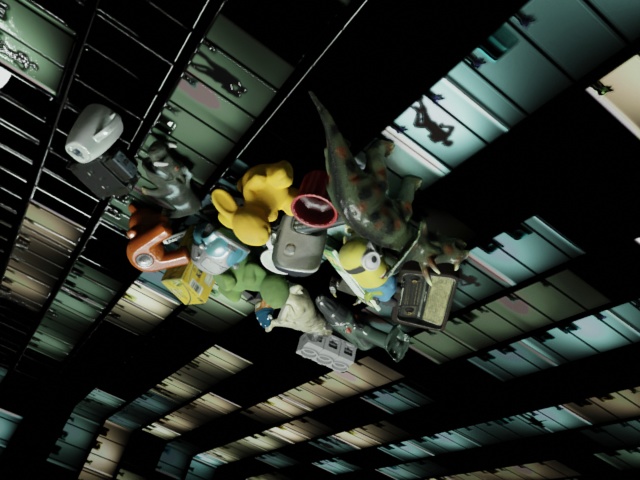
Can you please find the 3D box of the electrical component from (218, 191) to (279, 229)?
[{"bbox_3d":[-0.150,-0.055,1.147,0.119,0.075,0.047,13,142,12],"label":"electrical component"}]

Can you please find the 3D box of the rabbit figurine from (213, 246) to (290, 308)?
[{"bbox_3d":[-0.139,0.094,1.263,0.170,0.159,0.121,27,146,16],"label":"rabbit figurine"}]

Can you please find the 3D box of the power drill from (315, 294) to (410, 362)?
[{"bbox_3d":[0.110,0.225,1.355,0.208,0.086,0.231,8,150,38],"label":"power drill"}]

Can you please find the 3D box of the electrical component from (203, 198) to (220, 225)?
[{"bbox_3d":[-0.231,-0.061,1.212,0.063,0.021,0.093,-5,138,26],"label":"electrical component"}]

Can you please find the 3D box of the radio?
[{"bbox_3d":[0.234,0.112,1.214,0.131,0.073,0.229,8,141,10],"label":"radio"}]

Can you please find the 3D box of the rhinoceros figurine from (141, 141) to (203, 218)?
[{"bbox_3d":[-0.311,-0.122,1.125,0.112,0.073,0.190,1,140,20],"label":"rhinoceros figurine"}]

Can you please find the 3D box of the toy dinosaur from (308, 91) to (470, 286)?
[{"bbox_3d":[0.091,-0.066,0.955,0.404,0.192,0.131,37,135,-26],"label":"toy dinosaur"}]

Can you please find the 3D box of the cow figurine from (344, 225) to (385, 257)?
[{"bbox_3d":[0.108,0.029,1.168,0.098,0.068,0.167,-3,139,14],"label":"cow figurine"}]

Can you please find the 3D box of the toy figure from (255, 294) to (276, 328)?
[{"bbox_3d":[-0.125,0.142,1.314,0.058,0.154,0.064,6,144,13],"label":"toy figure"}]

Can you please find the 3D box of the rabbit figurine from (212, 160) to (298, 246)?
[{"bbox_3d":[-0.129,-0.066,1.049,0.162,0.173,0.121,6,145,7],"label":"rabbit figurine"}]

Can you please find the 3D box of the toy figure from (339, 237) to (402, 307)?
[{"bbox_3d":[0.104,0.068,1.103,0.089,0.082,0.180,-19,133,17],"label":"toy figure"}]

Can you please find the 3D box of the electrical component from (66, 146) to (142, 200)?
[{"bbox_3d":[-0.458,-0.150,1.157,0.134,0.058,0.114,-13,135,33],"label":"electrical component"}]

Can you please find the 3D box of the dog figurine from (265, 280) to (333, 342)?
[{"bbox_3d":[-0.028,0.185,1.396,0.190,0.121,0.172,17,148,-23],"label":"dog figurine"}]

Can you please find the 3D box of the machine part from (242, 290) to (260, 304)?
[{"bbox_3d":[-0.197,0.130,1.400,0.139,0.039,0.084,39,162,-16],"label":"machine part"}]

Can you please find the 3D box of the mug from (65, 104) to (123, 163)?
[{"bbox_3d":[-0.435,-0.203,1.044,0.110,0.107,0.080,-7,138,30],"label":"mug"}]

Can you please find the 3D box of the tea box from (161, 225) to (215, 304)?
[{"bbox_3d":[-0.287,0.054,1.253,0.068,0.170,0.098,-8,134,29],"label":"tea box"}]

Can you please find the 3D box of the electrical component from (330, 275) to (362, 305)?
[{"bbox_3d":[0.074,0.115,1.298,0.102,0.045,0.078,25,142,-11],"label":"electrical component"}]

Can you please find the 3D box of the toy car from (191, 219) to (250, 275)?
[{"bbox_3d":[-0.233,0.021,1.165,0.109,0.103,0.162,37,167,-34],"label":"toy car"}]

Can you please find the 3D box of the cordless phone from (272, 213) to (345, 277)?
[{"bbox_3d":[-0.003,-0.003,1.097,0.184,0.146,0.088,-15,139,38],"label":"cordless phone"}]

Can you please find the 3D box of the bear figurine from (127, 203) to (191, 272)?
[{"bbox_3d":[-0.372,-0.017,1.219,0.132,0.196,0.120,-23,125,6],"label":"bear figurine"}]
